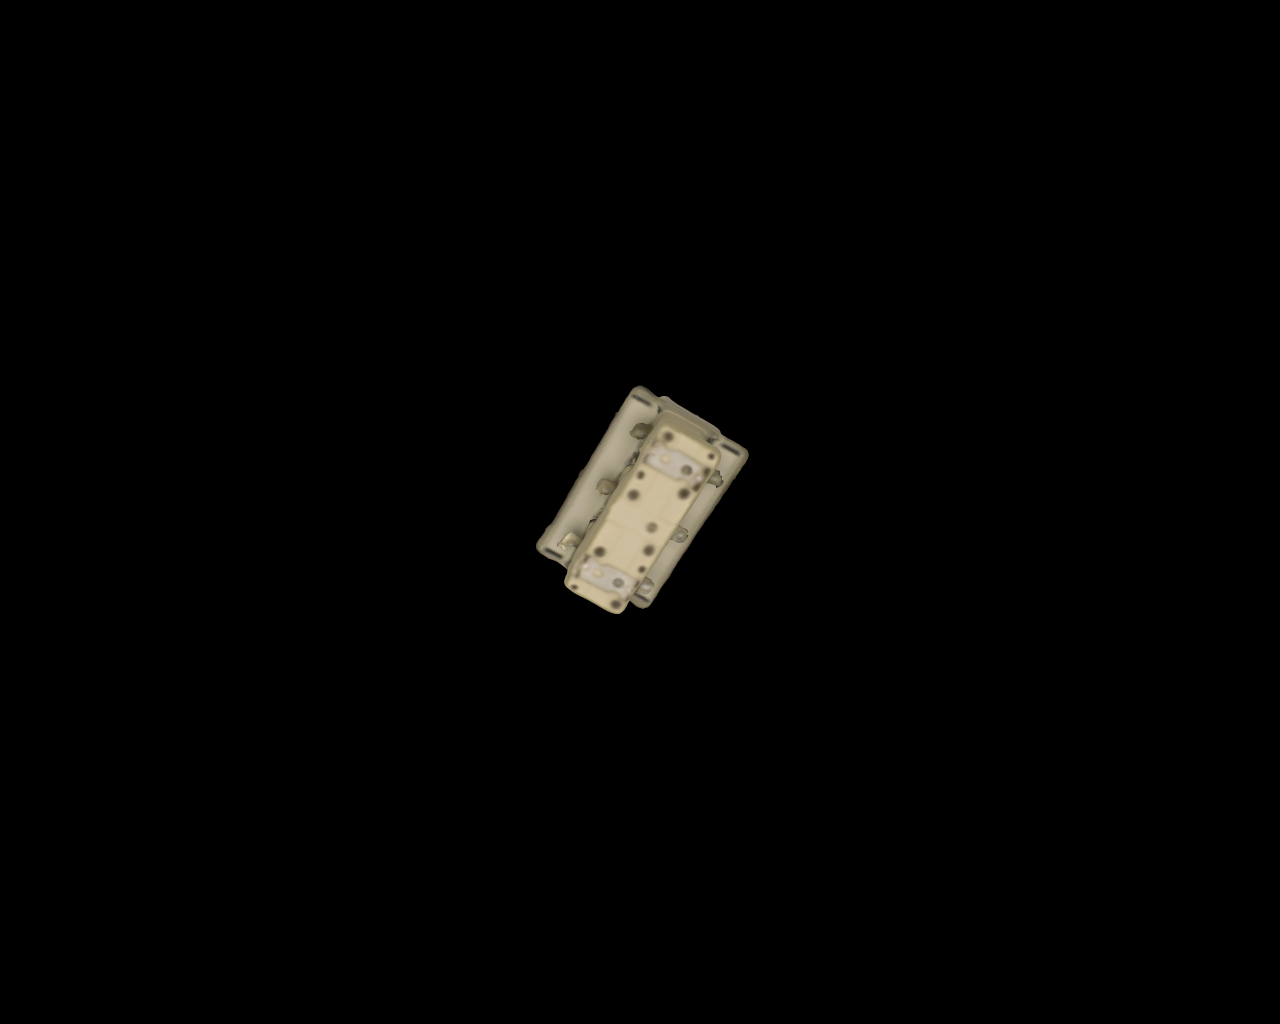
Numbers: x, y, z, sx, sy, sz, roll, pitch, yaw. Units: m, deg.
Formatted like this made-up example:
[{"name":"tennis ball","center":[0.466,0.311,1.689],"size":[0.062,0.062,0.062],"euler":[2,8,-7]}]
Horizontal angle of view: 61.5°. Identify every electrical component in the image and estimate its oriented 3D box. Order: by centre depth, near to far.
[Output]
[{"name":"electrical component","center":[0.001,-0.003,0.650],"size":[0.079,0.121,0.063],"euler":[30,16,-9]}]
